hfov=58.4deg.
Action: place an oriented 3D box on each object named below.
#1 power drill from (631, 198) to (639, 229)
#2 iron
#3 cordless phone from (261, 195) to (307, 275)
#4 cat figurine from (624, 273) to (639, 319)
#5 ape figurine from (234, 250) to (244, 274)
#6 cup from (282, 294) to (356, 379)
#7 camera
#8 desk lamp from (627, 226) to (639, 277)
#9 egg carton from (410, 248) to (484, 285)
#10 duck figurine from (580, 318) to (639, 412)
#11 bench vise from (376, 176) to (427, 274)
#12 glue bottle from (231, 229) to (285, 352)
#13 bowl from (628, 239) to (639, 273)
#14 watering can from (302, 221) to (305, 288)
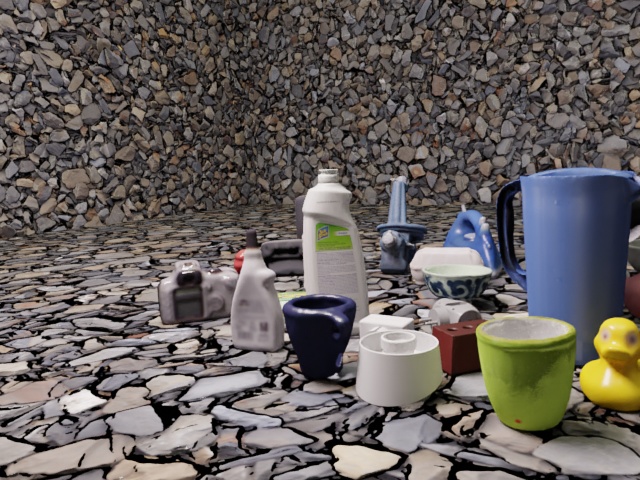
[{"bbox_3d":[0.400,0.029,0.841,0.076,0.208,0.229,-5,9,-19],"label":"power drill"},{"bbox_3d":[0.362,-0.003,1.328,0.118,0.141,0.258,-3,8,-2],"label":"iron"},{"bbox_3d":[-0.068,-0.012,1.356,0.147,0.185,0.094,-3,8,-5],"label":"cordless phone"},{"bbox_3d":[0.441,0.088,0.738,0.067,0.118,0.127,-5,8,-16],"label":"cat figurine"},{"bbox_3d":[-0.155,0.065,1.166,0.077,0.092,0.076,4,10,39],"label":"ape figurine"},{"bbox_3d":[0.007,0.123,0.697,0.092,0.095,0.117,-6,9,-25],"label":"cup"},{"bbox_3d":[-0.221,0.082,1.033,0.143,0.101,0.136,-5,8,-18],"label":"camera"},{"bbox_3d":[0.551,-0.020,1.128,0.117,0.213,0.203,-1,8,8],"label":"desk lamp"},{"bbox_3d":[0.265,0.055,1.197,0.150,0.069,0.107,0,8,14],"label":"egg carton"},{"bbox_3d":[0.323,0.125,0.617,0.077,0.086,0.105,3,10,33],"label":"duck figurine"},{"bbox_3d":[0.194,-0.038,1.341,0.121,0.220,0.207,-2,8,3],"label":"bench vise"},{"bbox_3d":[-0.092,0.071,0.816,0.078,0.173,0.037,1,9,23],"label":"glue bottle"},{"bbox_3d":[0.694,0.042,1.145,0.167,0.075,0.167,-2,8,1],"label":"bowl"},{"bbox_3d":[0.009,0.004,1.185,0.101,0.194,0.172,-8,10,-36],"label":"watering can"}]
